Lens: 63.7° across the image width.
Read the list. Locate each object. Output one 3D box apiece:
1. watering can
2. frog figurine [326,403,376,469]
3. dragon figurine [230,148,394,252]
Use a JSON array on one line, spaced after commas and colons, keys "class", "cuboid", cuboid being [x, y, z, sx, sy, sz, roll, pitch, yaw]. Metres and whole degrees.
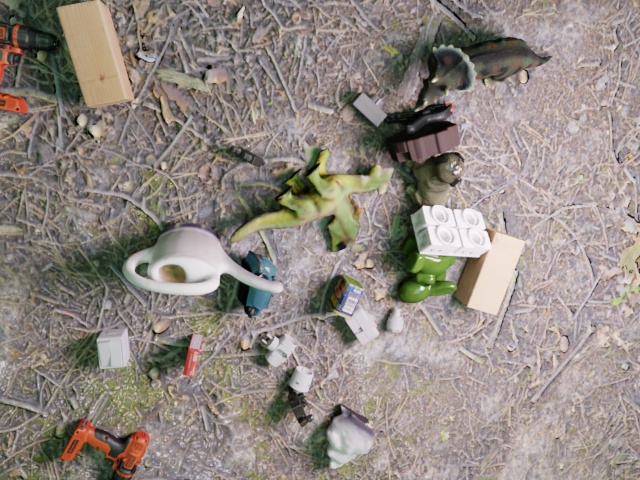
[{"class": "watering can", "cuboid": [-0.263, 0.054, 1.182, 0.347, 0.229, 0.102, 4, 121, -11]}, {"class": "frog figurine", "cuboid": [0.070, 0.545, 1.379, 0.136, 0.123, 0.160, 33, 84, -32]}, {"class": "dragon figurine", "cuboid": [0.004, -0.063, 1.261, 0.410, 0.124, 0.240, -41, 112, 2]}]
